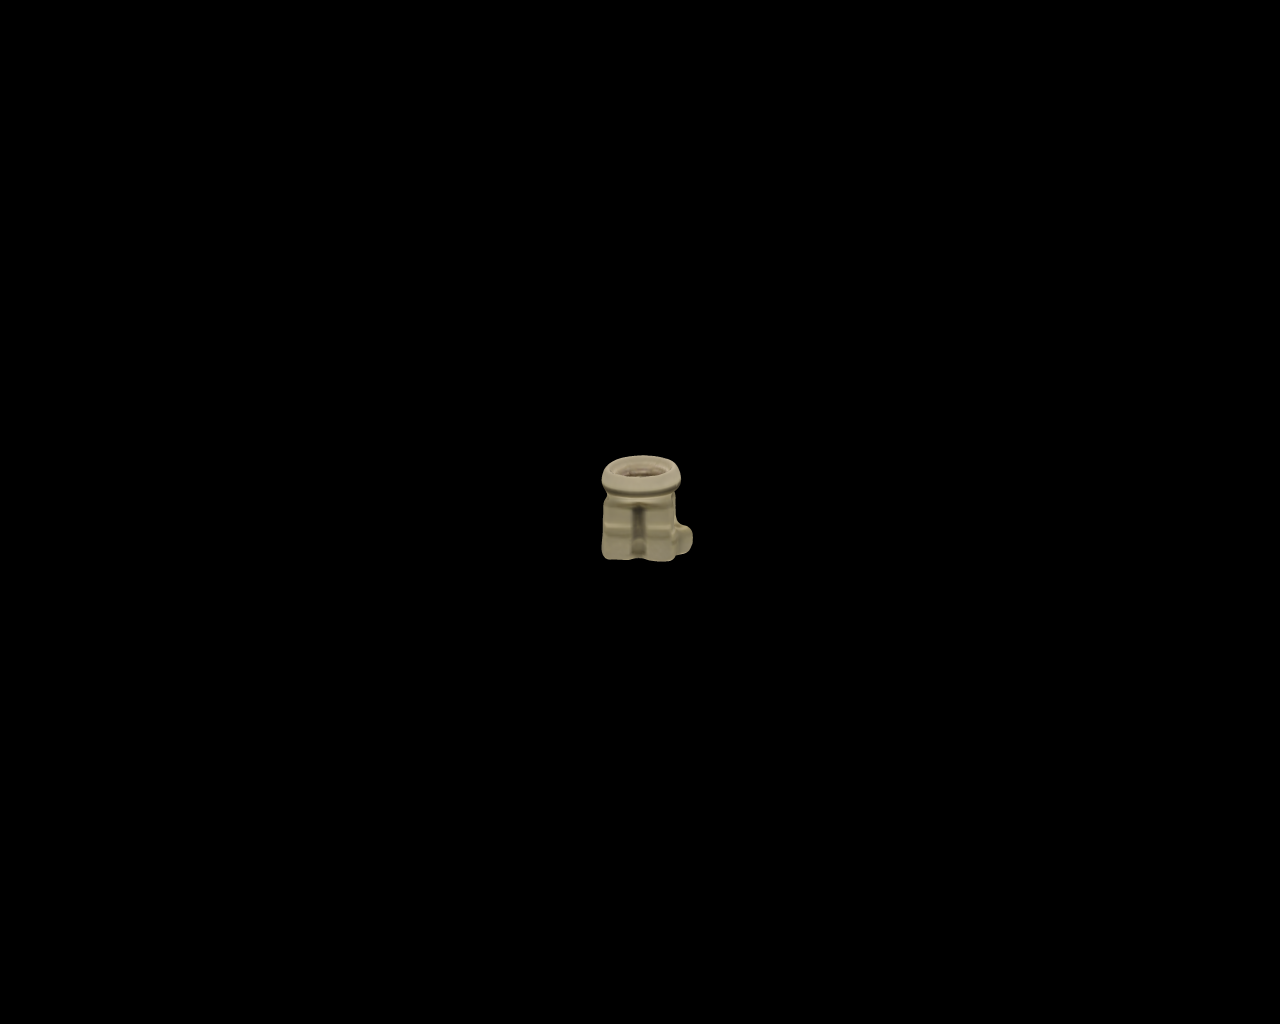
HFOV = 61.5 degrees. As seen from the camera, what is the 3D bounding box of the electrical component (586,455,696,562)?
[{"bbox_3d":[0.001,-0.003,0.650,0.066,0.055,0.048,1,20,2],"label":"electrical component"}]
